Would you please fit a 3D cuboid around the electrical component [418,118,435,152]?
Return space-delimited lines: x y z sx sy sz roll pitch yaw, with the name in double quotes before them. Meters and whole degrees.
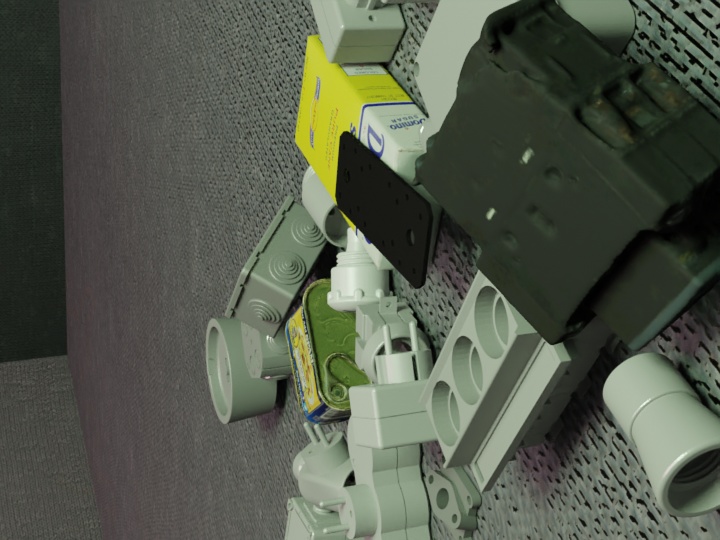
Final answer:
"electrical component" 0.055 -0.075 0.623 0.078 0.040 0.040 -145 52 -64

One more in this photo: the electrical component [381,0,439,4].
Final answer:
"electrical component" 0.029 -0.191 0.652 0.077 0.047 0.065 141 121 -66

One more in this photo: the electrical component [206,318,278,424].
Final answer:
"electrical component" -0.116 0.100 1.102 0.108 0.060 0.108 174 90 -70

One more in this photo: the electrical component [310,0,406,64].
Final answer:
"electrical component" 0.002 -0.189 0.725 0.076 0.047 0.065 119 140 -57

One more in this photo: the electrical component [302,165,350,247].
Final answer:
"electrical component" -0.021 -0.056 0.830 0.081 0.043 0.043 -125 35 -53

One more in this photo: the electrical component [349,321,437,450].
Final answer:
"electrical component" 0.030 0.072 0.694 0.047 0.066 0.076 164 99 -69

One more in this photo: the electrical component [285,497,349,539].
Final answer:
"electrical component" -0.027 0.234 0.911 0.062 0.061 0.096 -140 55 -62

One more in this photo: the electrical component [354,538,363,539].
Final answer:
"electrical component" 0.002 0.247 0.865 0.035 0.035 0.061 -135 41 -60

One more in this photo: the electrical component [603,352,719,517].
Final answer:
"electrical component" 0.132 0.066 0.458 0.065 0.044 0.044 -115 27 -52

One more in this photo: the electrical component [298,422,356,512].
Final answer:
"electrical component" -0.021 0.155 0.850 0.077 0.043 0.079 -6 113 61

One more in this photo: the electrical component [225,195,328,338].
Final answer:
"electrical component" -0.066 0.000 0.903 0.099 0.048 0.099 -61 1 -32

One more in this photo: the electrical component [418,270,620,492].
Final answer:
"electrical component" 0.081 0.048 0.555 0.121 0.063 0.078 108 149 -48

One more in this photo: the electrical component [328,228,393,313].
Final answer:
"electrical component" 0.000 0.000 0.789 0.048 0.048 0.062 164 106 -69

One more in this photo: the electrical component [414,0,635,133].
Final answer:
"electrical component" 0.076 -0.110 0.533 0.113 0.057 0.078 115 144 -54

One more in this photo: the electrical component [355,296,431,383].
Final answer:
"electrical component" 0.021 0.053 0.745 0.055 0.048 0.066 -127 36 -67

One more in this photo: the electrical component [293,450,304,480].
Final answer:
"electrical component" -0.044 0.177 0.970 0.061 0.035 0.035 171 93 -72

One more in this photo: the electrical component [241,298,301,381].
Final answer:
"electrical component" -0.077 0.064 1.002 0.080 0.051 0.080 174 90 -70

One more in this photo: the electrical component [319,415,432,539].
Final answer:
"electrical component" 0.007 0.172 0.773 0.052 0.074 0.138 154 108 -69
